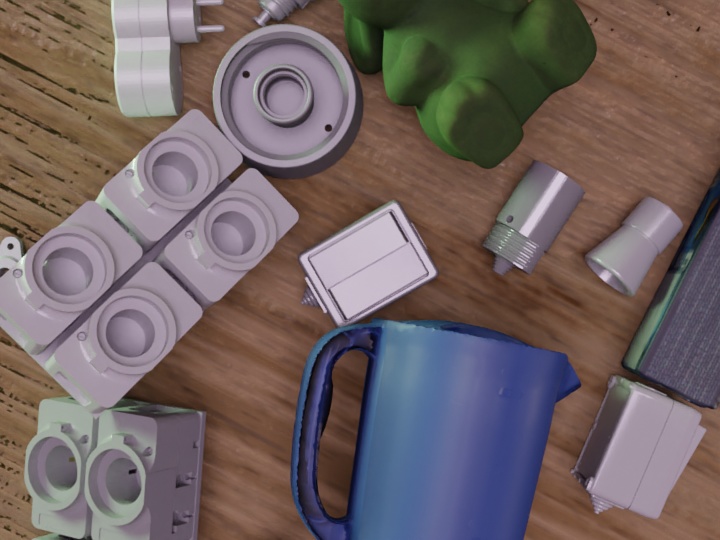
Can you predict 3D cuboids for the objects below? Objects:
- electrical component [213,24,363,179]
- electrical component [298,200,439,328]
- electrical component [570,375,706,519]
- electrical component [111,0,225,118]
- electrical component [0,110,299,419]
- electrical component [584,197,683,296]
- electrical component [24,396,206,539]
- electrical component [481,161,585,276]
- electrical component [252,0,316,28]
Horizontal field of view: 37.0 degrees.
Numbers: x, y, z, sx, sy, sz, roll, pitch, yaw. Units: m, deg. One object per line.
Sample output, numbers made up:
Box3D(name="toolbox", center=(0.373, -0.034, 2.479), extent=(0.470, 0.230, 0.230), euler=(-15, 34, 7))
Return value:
Box3D(name="electrical component", center=(-0.052, -0.119, 0.753), extent=(0.108, 0.060, 0.108), euler=(0, 91, 0))
Box3D(name="electrical component", center=(0.000, 0.000, 0.754), extent=(0.096, 0.061, 0.061), euler=(-30, 91, 1))
Box3D(name="electrical component", center=(0.194, 0.130, 0.755), extent=(0.061, 0.061, 0.096), euler=(23, 91, 0))
Box3D(name="electrical component", center=(-0.132, -0.178, 0.756), extent=(0.074, 0.052, 0.138), euler=(-2, 91, 1))
Box3D(name="electrical component", center=(-0.141, -0.007, 0.713), extent=(0.105, 0.060, 0.186), euler=(46, 65, -7))
Box3D(name="electrical component", center=(0.197, -0.019, 0.764), extent=(0.044, 0.044, 0.065), euler=(41, 87, 0))
Box3D(name="electrical component", center=(-0.173, 0.185, 0.738), extent=(0.105, 0.060, 0.186), euler=(5, 91, 28))
Box3D(name="electrical component", center=(0.119, -0.032, 0.762), extent=(0.043, 0.043, 0.081), euler=(33, 91, 0))
Box3D(name="electrical component", center=(-0.047, -0.204, 0.761), extent=(0.040, 0.040, 0.078), euler=(41, 92, 0))
